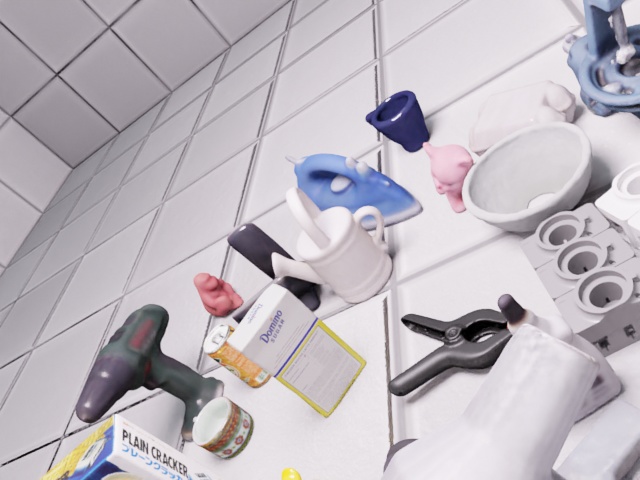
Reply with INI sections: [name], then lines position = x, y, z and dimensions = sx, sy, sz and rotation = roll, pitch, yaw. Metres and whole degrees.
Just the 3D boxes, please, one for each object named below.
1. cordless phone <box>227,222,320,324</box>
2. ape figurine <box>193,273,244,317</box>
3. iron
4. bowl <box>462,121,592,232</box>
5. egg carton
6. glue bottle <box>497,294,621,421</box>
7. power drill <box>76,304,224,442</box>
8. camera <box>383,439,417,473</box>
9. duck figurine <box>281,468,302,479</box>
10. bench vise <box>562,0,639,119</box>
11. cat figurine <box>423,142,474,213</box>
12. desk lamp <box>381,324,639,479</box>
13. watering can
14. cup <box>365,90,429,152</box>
[cordless phone]
position = -0.101, 0.060, 0.911
dimensions = 0.147, 0.185, 0.094
rotation = -41, 30, 5
[ape figurine]
position = -0.199, 0.097, 1.076
dimensions = 0.076, 0.092, 0.078
rotation = -28, 34, 25
[iron]
position = 0.046, -0.100, 0.978
dimensions = 0.257, 0.142, 0.119
rotation = 6, 56, 53
[bowl]
position = 0.273, -0.068, 0.734
dimensions = 0.167, 0.075, 0.167
rotation = -30, 33, 22
[egg carton]
position = 0.295, -0.173, 0.844
dimensions = 0.149, 0.070, 0.107
rotation = -6, 47, 47
[glue bottle]
position = 0.202, 0.100, 0.509
dimensions = 0.078, 0.173, 0.037
rotation = -37, 31, 12
[power drill]
position = -0.247, 0.215, 0.869
dimensions = 0.075, 0.209, 0.229
rotation = -30, 33, 22
[camera]
position = 0.102, 0.246, 0.519
dimensions = 0.143, 0.101, 0.137
rotation = -29, 33, 24
[duck figurine]
position = -0.031, 0.302, 0.624
dimensions = 0.077, 0.086, 0.104
rotation = -23, 36, 32
[bench vise]
position = 0.347, -0.230, 0.702
dimensions = 0.121, 0.220, 0.206
rotation = -47, 30, -5
[cat figurine]
position = 0.188, -0.108, 0.841
dimensions = 0.067, 0.118, 0.127
rotation = -39, 30, 8
[desk lamp]
position = 0.166, 0.171, 0.424
dimensions = 0.203, 0.214, 0.117
rotation = -48, 30, -7
[watering can]
position = 0.008, 0.004, 0.841
dimensions = 0.173, 0.194, 0.100
rotation = -46, 30, -4
[cup]
position = 0.144, -0.205, 1.039
dimensions = 0.117, 0.095, 0.092
rotation = -2, 50, 49
